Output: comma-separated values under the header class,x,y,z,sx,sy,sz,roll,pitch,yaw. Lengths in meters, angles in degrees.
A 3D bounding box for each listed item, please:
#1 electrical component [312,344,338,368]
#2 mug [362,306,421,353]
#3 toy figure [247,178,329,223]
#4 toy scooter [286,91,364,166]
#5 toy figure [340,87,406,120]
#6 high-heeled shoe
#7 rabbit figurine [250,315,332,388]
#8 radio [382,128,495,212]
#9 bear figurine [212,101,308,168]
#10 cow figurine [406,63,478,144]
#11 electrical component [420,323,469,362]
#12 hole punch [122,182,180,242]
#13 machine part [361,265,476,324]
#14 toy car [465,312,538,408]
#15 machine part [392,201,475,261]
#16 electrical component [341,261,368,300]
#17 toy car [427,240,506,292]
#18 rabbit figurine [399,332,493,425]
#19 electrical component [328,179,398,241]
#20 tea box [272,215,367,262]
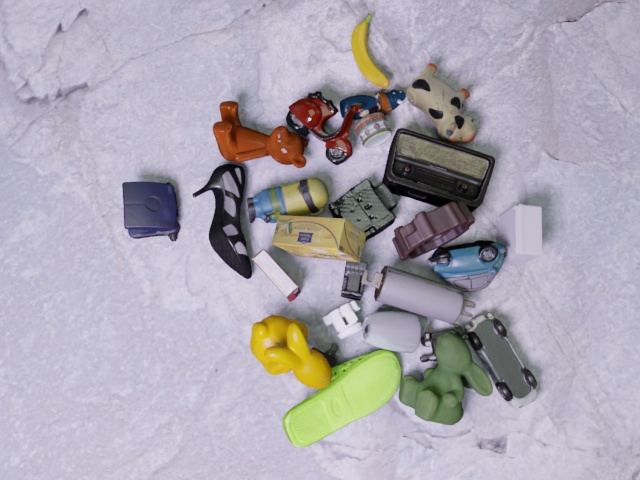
class,x,y,z,sx,sy,sz,roll,pitch,yaw
electrical component,-0.001,0.254,1.125,0.063,0.021,0.094,27,78,6
mug,0.141,0.176,1.107,0.107,0.080,0.110,9,42,-18
toy figure,-0.070,-0.083,1.173,0.180,0.089,0.082,-10,82,-5
toy scooter,0.020,-0.269,1.201,0.184,0.075,0.135,42,109,7
toy figure,0.124,-0.317,1.250,0.154,0.058,0.064,-11,82,-8
high-heeled shoe,-0.179,-0.046,1.188,0.145,0.086,0.248,-32,94,-36
rabbit figurine,-0.047,0.217,1.049,0.173,0.162,0.122,35,70,29
radio,0.258,-0.149,1.200,0.230,0.073,0.131,18,77,4
bear figurine,-0.126,-0.225,1.190,0.196,0.131,0.120,2,48,6
cow figurine,0.280,-0.296,1.232,0.195,0.085,0.127,43,74,7
electrical component,0.258,0.214,1.125,0.102,0.045,0.078,-3,75,-1
hole punch,-0.371,-0.068,1.170,0.116,0.092,0.142,-8,73,-6
machine part,0.202,0.113,1.101,0.243,0.079,0.079,17,77,-5
toy car,0.375,0.247,1.113,0.073,0.056,0.202,-28,77,-1
machine part,0.234,-0.019,1.122,0.179,0.179,0.056,-23,74,-6
electrical component,0.075,0.065,1.147,0.048,0.074,0.119,11,74,3
toy car,0.315,0.059,1.137,0.162,0.109,0.102,-11,94,6
rabbit figurine,0.260,0.273,1.063,0.159,0.121,0.170,19,89,-11
electrical component,0.102,-0.065,1.187,0.134,0.058,0.115,-35,81,-8
tea box,-0.002,-0.003,1.113,0.170,0.098,0.068,6,75,34
